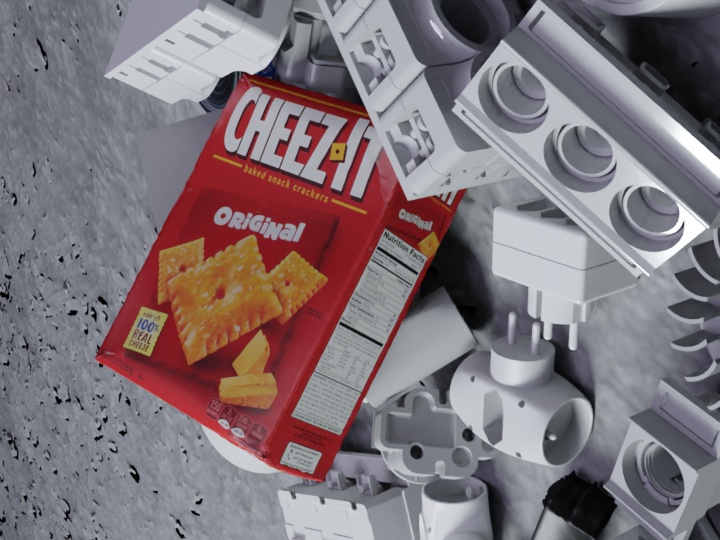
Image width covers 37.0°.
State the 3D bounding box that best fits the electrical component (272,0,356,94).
[{"bbox_3d":[-0.025,-0.155,0.700,0.078,0.058,0.057,-117,33,-59],"label":"electrical component"}]

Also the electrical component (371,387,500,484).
[{"bbox_3d":[0.044,0.108,0.694,0.057,0.078,0.058,132,144,-71],"label":"electrical component"}]

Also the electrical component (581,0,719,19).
[{"bbox_3d":[0.130,-0.165,0.481,0.108,0.060,0.108,24,121,48],"label":"electrical component"}]

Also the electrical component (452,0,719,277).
[{"bbox_3d":[0.114,-0.066,0.505,0.121,0.063,0.078,43,139,3],"label":"electrical component"}]

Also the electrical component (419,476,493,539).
[{"bbox_3d":[0.065,0.184,0.695,0.079,0.044,0.077,-106,11,-75],"label":"electrical component"}]

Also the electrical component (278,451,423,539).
[{"bbox_3d":[-0.004,0.177,0.790,0.121,0.063,0.078,-8,95,55],"label":"electrical component"}]

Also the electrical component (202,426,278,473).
[{"bbox_3d":[-0.061,0.092,0.804,0.060,0.108,0.108,-32,76,48],"label":"electrical component"}]

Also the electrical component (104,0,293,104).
[{"bbox_3d":[-0.096,-0.180,0.703,0.186,0.060,0.105,-5,65,61],"label":"electrical component"}]

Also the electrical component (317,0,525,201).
[{"bbox_3d":[0.046,-0.124,0.588,0.062,0.089,0.150,-40,69,52],"label":"electrical component"}]

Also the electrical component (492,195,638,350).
[{"bbox_3d":[0.110,0.005,0.582,0.066,0.047,0.076,22,120,49],"label":"electrical component"}]

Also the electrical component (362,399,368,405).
[{"bbox_3d":[-0.010,0.072,0.742,0.076,0.083,0.047,4,105,54],"label":"electrical component"}]

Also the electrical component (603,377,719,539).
[{"bbox_3d":[0.162,0.093,0.529,0.042,0.064,0.081,42,133,40],"label":"electrical component"}]

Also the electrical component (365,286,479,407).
[{"bbox_3d":[0.031,0.046,0.693,0.043,0.077,0.079,58,-176,-4],"label":"electrical component"}]

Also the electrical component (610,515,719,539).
[{"bbox_3d":[0.140,0.166,0.568,0.047,0.083,0.075,62,143,18],"label":"electrical component"}]

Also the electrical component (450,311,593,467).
[{"bbox_3d":[0.094,0.064,0.629,0.077,0.043,0.079,25,122,48],"label":"electrical component"}]

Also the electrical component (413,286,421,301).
[{"bbox_3d":[0.000,0.000,0.730,0.080,0.051,0.080,24,121,48],"label":"electrical component"}]

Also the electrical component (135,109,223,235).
[{"bbox_3d":[-0.101,-0.035,0.796,0.061,0.089,0.150,75,178,-69],"label":"electrical component"}]
